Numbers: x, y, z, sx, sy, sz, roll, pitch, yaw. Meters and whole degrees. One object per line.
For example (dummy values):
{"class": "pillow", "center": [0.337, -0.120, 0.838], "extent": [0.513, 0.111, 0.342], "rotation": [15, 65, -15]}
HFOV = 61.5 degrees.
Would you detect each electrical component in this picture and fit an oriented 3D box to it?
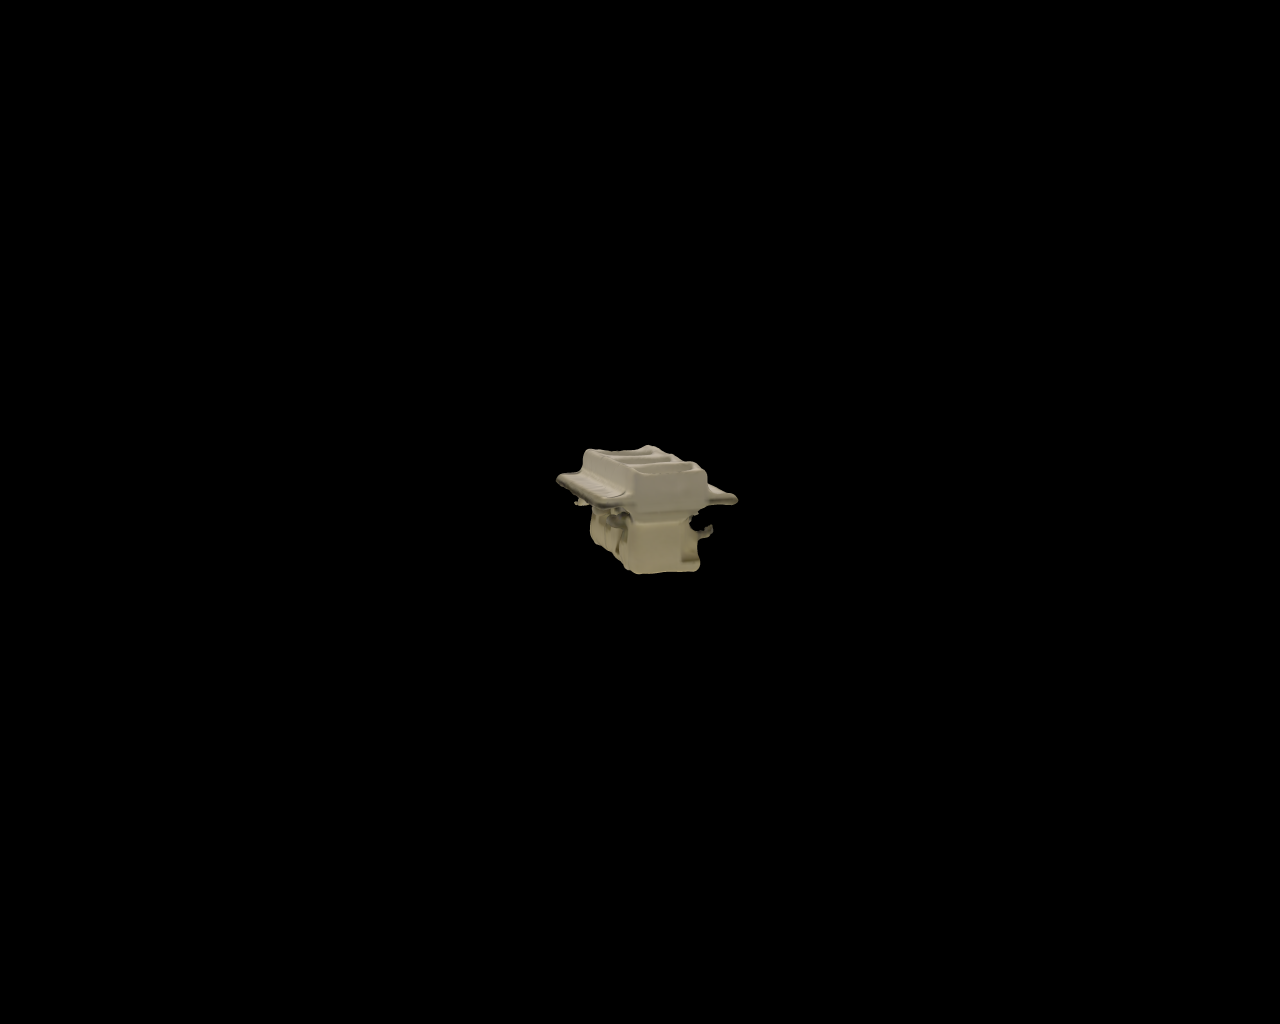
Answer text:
{"class": "electrical component", "center": [0.001, -0.003, 0.650], "extent": [0.079, 0.063, 0.121], "rotation": [-3, 10, -15]}
